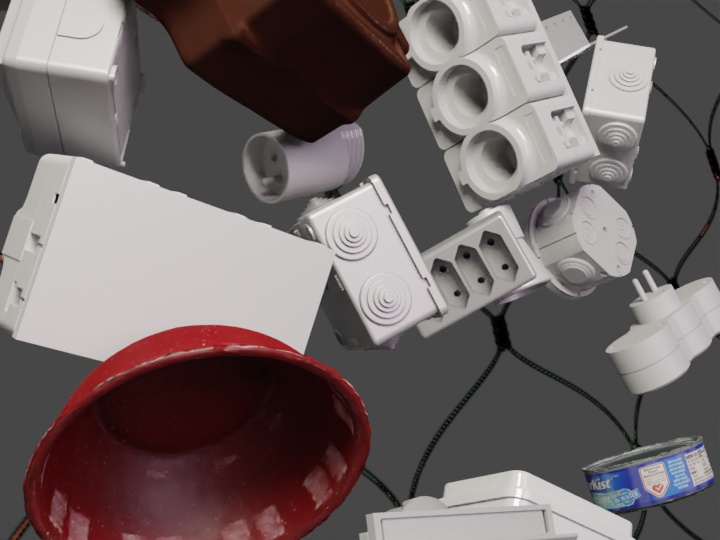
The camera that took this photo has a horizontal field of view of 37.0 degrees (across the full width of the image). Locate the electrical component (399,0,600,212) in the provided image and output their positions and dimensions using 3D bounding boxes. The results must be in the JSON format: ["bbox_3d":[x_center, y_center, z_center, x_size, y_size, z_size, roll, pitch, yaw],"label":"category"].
[{"bbox_3d":[0.093,-0.128,0.773,0.062,0.089,0.150,-19,84,-44],"label":"electrical component"}]

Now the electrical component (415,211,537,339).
[{"bbox_3d":[0.068,0.000,0.713,0.047,0.083,0.075,60,8,-3],"label":"electrical component"}]

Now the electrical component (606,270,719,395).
[{"bbox_3d":[0.239,0.036,0.852,0.138,0.052,0.073,-31,93,-44],"label":"electrical component"}]

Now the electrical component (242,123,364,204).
[{"bbox_3d":[-0.029,-0.070,0.675,0.081,0.043,0.043,-17,83,-43],"label":"electrical component"}]

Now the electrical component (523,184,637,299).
[{"bbox_3d":[0.167,-0.022,0.818,0.080,0.051,0.080,18,61,-34],"label":"electrical component"}]

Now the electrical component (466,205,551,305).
[{"bbox_3d":[0.103,-0.013,0.767,0.044,0.044,0.065,-13,76,-43],"label":"electrical component"}]

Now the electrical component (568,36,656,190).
[{"bbox_3d":[0.202,-0.124,0.861,0.048,0.099,0.099,11,55,10],"label":"electrical component"}]

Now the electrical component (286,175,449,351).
[{"bbox_3d":[0.000,0.000,0.634,0.048,0.100,0.099,-28,91,-14],"label":"electrical component"}]

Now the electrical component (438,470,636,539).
[{"bbox_3d":[0.107,0.171,0.662,0.113,0.078,0.057,29,57,-28],"label":"electrical component"}]

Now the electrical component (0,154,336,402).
[{"bbox_3d":[-0.101,0.007,0.555,0.150,0.062,0.089,20,86,-34],"label":"electrical component"}]

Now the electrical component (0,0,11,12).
[{"bbox_3d":[-0.202,-0.189,0.568,0.108,0.060,0.108,18,61,-34],"label":"electrical component"}]

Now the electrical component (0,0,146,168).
[{"bbox_3d":[-0.149,-0.099,0.561,0.061,0.096,0.061,9,62,-4],"label":"electrical component"}]

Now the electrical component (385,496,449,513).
[{"bbox_3d":[0.024,0.156,0.608,0.048,0.062,0.048,18,60,-34],"label":"electrical component"}]

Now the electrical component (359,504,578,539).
[{"bbox_3d":[0.049,0.161,0.538,0.121,0.063,0.078,7,67,-37],"label":"electrical component"}]
